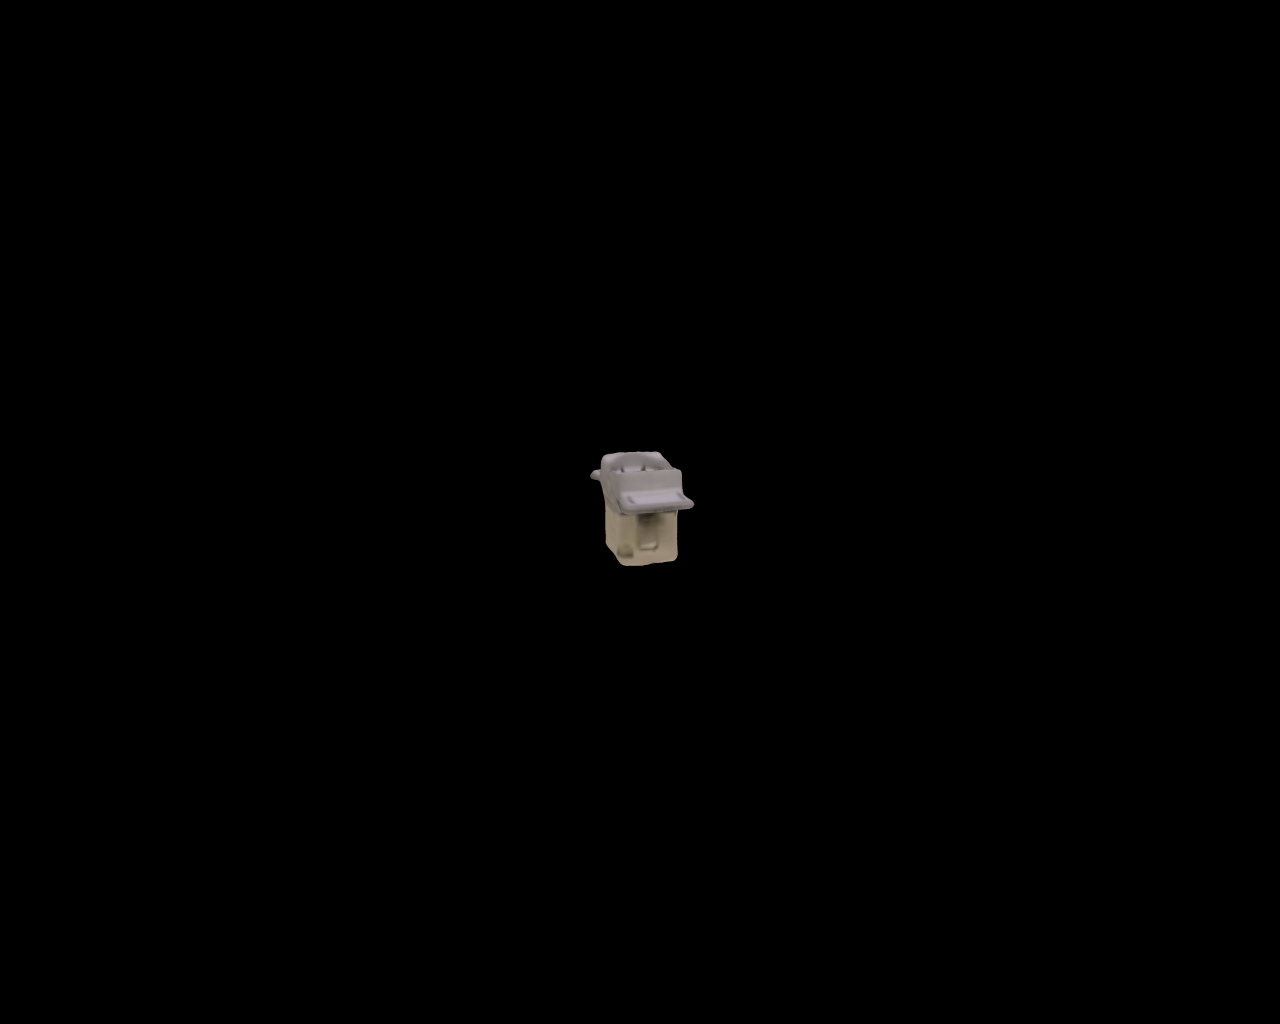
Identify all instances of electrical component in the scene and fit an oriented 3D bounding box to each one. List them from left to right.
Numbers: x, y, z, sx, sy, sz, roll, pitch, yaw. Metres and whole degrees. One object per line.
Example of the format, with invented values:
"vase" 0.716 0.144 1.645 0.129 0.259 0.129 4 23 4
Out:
"electrical component" 0.001 -0.003 0.650 0.042 0.063 0.081 -5 19 -15
